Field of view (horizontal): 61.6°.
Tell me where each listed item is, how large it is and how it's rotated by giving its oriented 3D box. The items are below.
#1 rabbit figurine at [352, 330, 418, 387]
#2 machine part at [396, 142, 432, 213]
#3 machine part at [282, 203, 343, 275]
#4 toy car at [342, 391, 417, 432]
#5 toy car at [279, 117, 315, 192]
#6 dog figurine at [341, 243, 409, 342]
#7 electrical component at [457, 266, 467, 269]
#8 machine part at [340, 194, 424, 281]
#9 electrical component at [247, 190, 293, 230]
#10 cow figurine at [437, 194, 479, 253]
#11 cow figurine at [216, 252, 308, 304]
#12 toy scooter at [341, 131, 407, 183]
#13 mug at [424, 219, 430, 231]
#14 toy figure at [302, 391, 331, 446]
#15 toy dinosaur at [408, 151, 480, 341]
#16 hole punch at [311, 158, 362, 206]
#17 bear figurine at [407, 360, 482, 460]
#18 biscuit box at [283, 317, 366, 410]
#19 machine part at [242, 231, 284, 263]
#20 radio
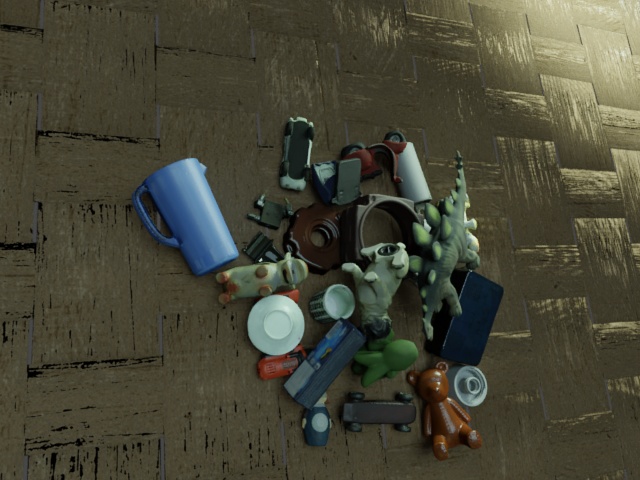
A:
[{"bbox_3d":[0.148,0.263,1.239,0.159,0.170,0.121,-17,82,-26],"label":"rabbit figurine"},{"bbox_3d":[0.240,-0.174,1.459,0.079,0.079,0.243,-14,81,-25],"label":"machine part"},{"bbox_3d":[-0.003,-0.004,1.321,0.179,0.056,0.179,6,73,-20],"label":"machine part"},{"bbox_3d":[0.138,0.402,1.261,0.202,0.053,0.089,8,83,-24],"label":"toy car"},{"bbox_3d":[-0.059,-0.220,1.363,0.073,0.056,0.201,10,70,-12],"label":"toy car"},{"bbox_3d":[0.146,0.118,1.213,0.172,0.121,0.190,-26,121,-17],"label":"dog figurine"},{"bbox_3d":[0.389,0.095,1.447,0.021,0.063,0.094,-36,89,-27],"label":"electrical component"},{"bbox_3d":[0.155,-0.004,1.310,0.201,0.087,0.201,7,79,-26],"label":"machine part"},{"bbox_3d":[-0.117,-0.070,1.299,0.102,0.045,0.078,24,66,-14],"label":"electrical component"},{"bbox_3d":[0.379,-0.039,1.475,0.098,0.068,0.167,-14,77,15],"label":"cow figurine"},{"bbox_3d":[-0.120,0.085,1.196,0.195,0.127,0.085,-12,94,11],"label":"cow figurine"},{"bbox_3d":[0.150,-0.201,1.411,0.184,0.075,0.135,-17,88,1],"label":"toy scooter"},{"bbox_3d":[0.306,0.007,1.423,0.107,0.081,0.109,11,102,-3],"label":"mug"},{"bbox_3d":[-0.005,0.380,1.208,0.064,0.058,0.154,18,65,-43],"label":"toy figure"},{"bbox_3d":[0.300,0.013,1.285,0.198,0.105,0.471,44,55,-42],"label":"toy dinosaur"},{"bbox_3d":[0.040,-0.148,1.356,0.142,0.092,0.115,-21,115,-56],"label":"hole punch"},{"bbox_3d":[0.292,0.399,1.285,0.120,0.132,0.195,-17,87,1],"label":"bear figurine"},{"bbox_3d":[0.012,0.269,1.181,0.202,0.059,0.062,-49,128,-6],"label":"biscuit box"},{"bbox_3d":[-0.111,0.045,1.273,0.139,0.039,0.084,43,58,-4],"label":"machine part"},{"bbox_3d":[0.371,0.198,1.369,0.131,0.073,0.229,22,86,-22],"label":"radio"}]
